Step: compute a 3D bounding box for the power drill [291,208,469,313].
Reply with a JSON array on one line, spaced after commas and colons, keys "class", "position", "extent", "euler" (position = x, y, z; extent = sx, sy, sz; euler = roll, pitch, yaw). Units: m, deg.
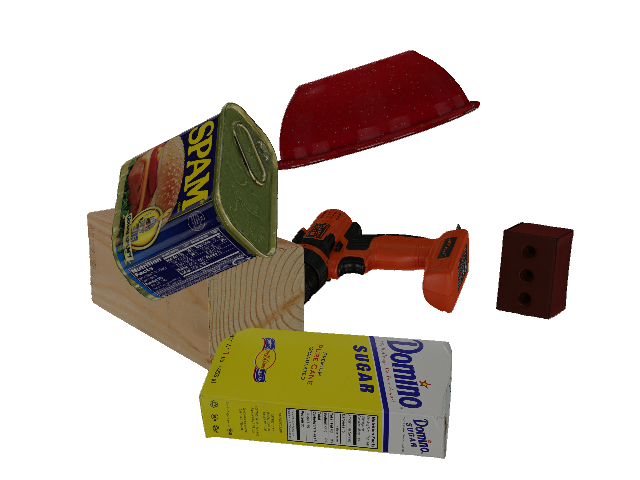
[{"class": "power drill", "position": [0.053, 0.028, 1.115], "extent": [0.188, 0.057, 0.184], "euler": [8, 32, 18]}]

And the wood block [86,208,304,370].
[{"class": "wood block", "position": [-0.110, 0.032, 0.903], "extent": [0.090, 0.090, 0.206], "euler": [-12, 20, -36]}]

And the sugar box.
[{"class": "sugar box", "position": [0.007, 0.108, 0.786], "extent": [0.176, 0.048, 0.093], "euler": [1, 30, 9]}]

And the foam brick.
[{"class": "foam brick", "position": [0.197, 0.027, 0.980], "extent": [0.053, 0.078, 0.051], "euler": [10, 16, 28]}]

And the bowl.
[{"class": "bowl", "position": [0.034, -0.102, 0.797], "extent": [0.162, 0.055, 0.162], "euler": [-17, 8, 2]}]

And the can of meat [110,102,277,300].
[{"class": "can of meat", "position": [-0.076, -0.022, 0.642], "extent": [0.084, 0.102, 0.057], "euler": [-24, -47, 23]}]
